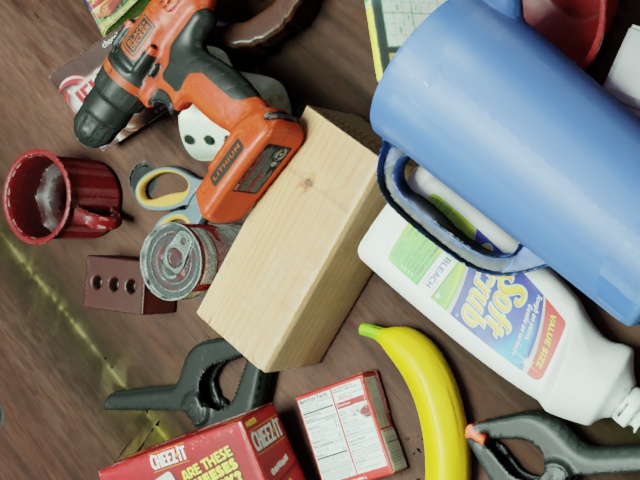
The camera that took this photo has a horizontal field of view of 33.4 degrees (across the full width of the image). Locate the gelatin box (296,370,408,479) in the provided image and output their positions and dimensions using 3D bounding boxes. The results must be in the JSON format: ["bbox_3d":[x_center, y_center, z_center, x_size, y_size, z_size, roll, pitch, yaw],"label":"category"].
[{"bbox_3d":[0.027,0.165,0.920,0.073,0.030,0.089,-24,77,31],"label":"gelatin box"}]

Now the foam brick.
[{"bbox_3d":[-0.184,0.043,1.037,0.078,0.051,0.053,4,91,32],"label":"foam brick"}]

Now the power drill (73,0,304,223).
[{"bbox_3d":[-0.115,-0.104,0.888,0.188,0.057,0.185,50,115,22],"label":"power drill"}]

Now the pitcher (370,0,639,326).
[{"bbox_3d":[0.156,-0.048,0.748,0.145,0.149,0.243,-39,68,-17],"label":"pitcher"}]

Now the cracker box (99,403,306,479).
[{"bbox_3d":[-0.078,0.271,0.939,0.164,0.072,0.214,-23,87,26],"label":"cracker box"}]

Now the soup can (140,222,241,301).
[{"bbox_3d":[-0.102,0.019,0.957,0.069,0.102,0.068,0,90,32],"label":"soup can"}]

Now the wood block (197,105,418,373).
[{"bbox_3d":[-0.006,0.001,0.906,0.091,0.090,0.206,38,109,27],"label":"wood block"}]

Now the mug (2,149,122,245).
[{"bbox_3d":[-0.244,-0.038,1.057,0.117,0.081,0.093,23,102,30],"label":"mug"}]

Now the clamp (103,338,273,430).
[{"bbox_3d":[-0.105,0.167,0.997,0.210,0.036,0.164,-41,72,28],"label":"clamp"}]

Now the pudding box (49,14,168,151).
[{"bbox_3d":[-0.192,-0.151,1.030,0.114,0.039,0.090,-28,106,27],"label":"pudding box"}]

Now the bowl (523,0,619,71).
[{"bbox_3d":[0.169,-0.198,0.792,0.162,0.055,0.162,45,150,36],"label":"bowl"}]

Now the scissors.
[{"bbox_3d":[-0.094,-0.031,1.003,0.202,0.016,0.096,2,93,33],"label":"scissors"}]

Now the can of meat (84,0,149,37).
[{"bbox_3d":[-0.188,-0.255,1.039,0.102,0.057,0.084,-36,75,27],"label":"can of meat"}]

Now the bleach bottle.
[{"bbox_3d":[0.152,0.050,0.824,0.251,0.068,0.102,39,96,21],"label":"bleach bottle"}]

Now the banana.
[{"bbox_3d":[0.091,0.153,0.879,0.070,0.037,0.198,-29,73,46],"label":"banana"}]

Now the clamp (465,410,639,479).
[{"bbox_3d":[0.187,0.192,0.816,0.172,0.039,0.120,15,92,36],"label":"clamp"}]
